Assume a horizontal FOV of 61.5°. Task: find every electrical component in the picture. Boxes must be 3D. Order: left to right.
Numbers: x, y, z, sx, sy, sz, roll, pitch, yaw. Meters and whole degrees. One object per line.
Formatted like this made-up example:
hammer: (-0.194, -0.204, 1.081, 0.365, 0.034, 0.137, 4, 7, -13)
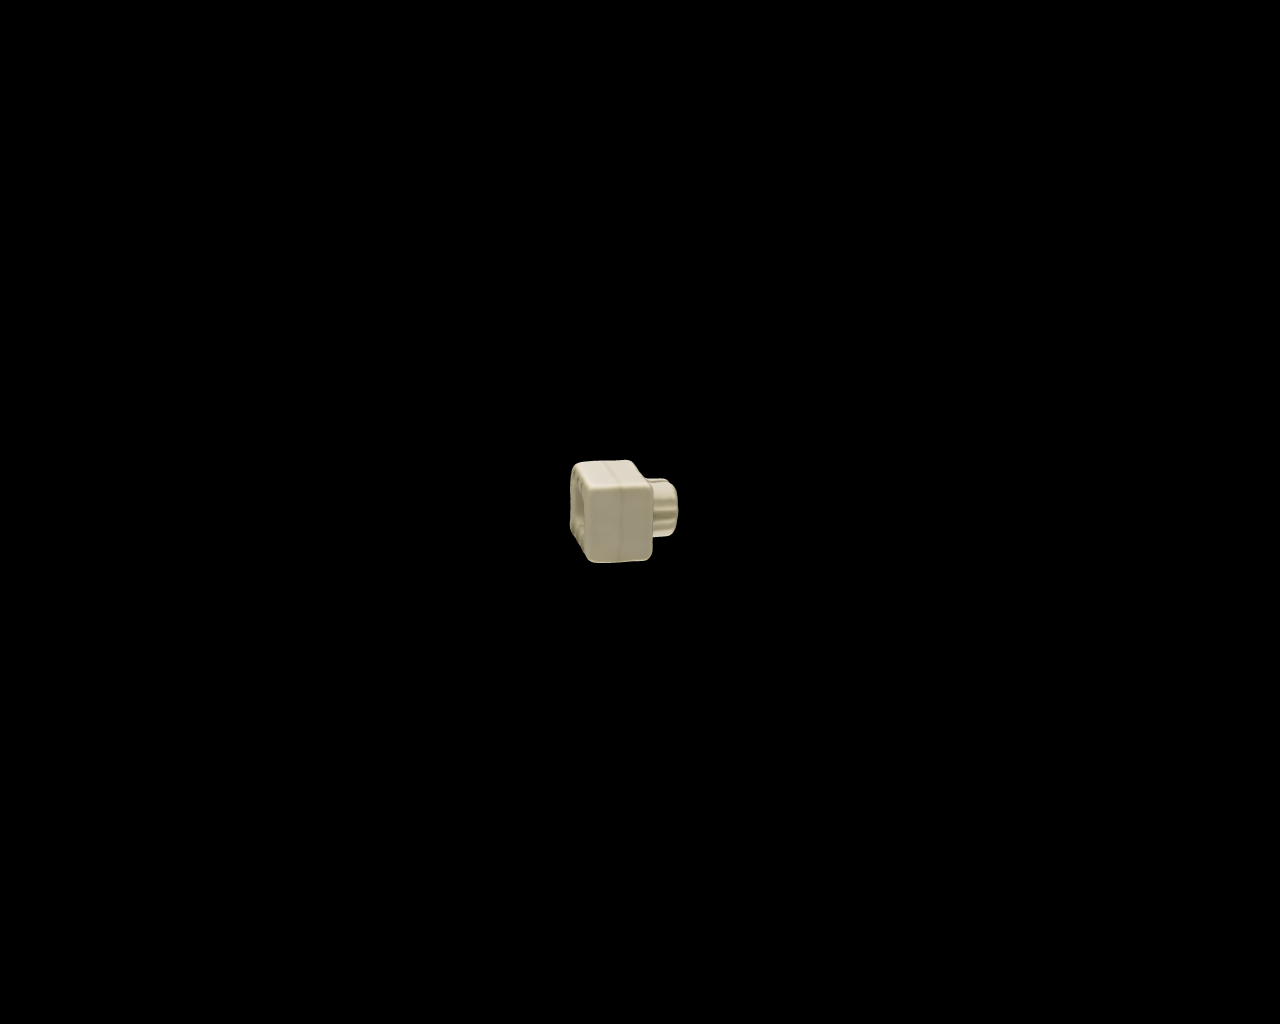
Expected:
electrical component: (0.001, -0.003, 0.650, 0.077, 0.047, 0.066, -3, 16, -11)
